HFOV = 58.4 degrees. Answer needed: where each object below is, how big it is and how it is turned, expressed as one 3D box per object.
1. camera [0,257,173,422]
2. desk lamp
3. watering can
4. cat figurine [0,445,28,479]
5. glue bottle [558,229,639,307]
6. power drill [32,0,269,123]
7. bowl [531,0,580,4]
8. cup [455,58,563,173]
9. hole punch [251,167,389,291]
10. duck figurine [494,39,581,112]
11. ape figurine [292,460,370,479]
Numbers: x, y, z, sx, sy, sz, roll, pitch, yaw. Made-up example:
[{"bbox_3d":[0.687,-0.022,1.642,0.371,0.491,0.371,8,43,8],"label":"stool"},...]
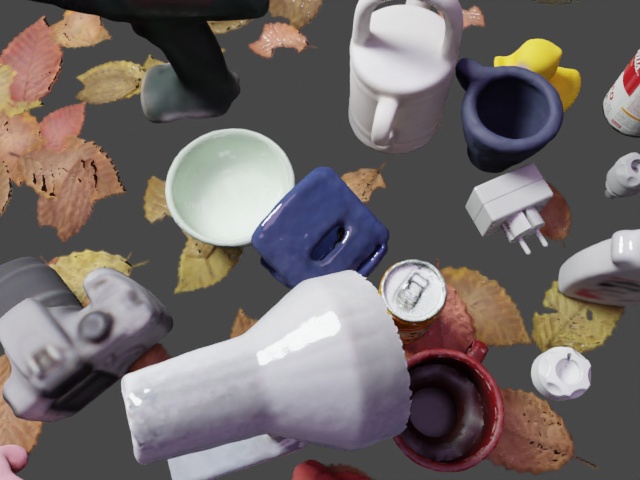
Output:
[{"bbox_3d":[-0.231,0.068,0.510,0.143,0.101,0.136,-41,74,-12],"label":"camera"},{"bbox_3d":[-0.045,0.116,0.426,0.203,0.213,0.118,-18,70,-4],"label":"desk lamp"},{"bbox_3d":[0.077,-0.177,0.538,0.101,0.194,0.173,-6,70,0],"label":"watering can"},{"bbox_3d":[-0.246,0.214,0.449,0.127,0.118,0.067,23,72,10],"label":"cat figurine"},{"bbox_3d":[0.263,0.016,0.473,0.078,0.173,0.037,7,70,5],"label":"glue bottle"},{"bbox_3d":[-0.157,-0.200,0.547,0.229,0.208,0.075,-8,70,-1],"label":"power drill"},{"bbox_3d":[0.265,-0.328,0.650,0.167,0.075,0.167,-1,70,2],"label":"bowl"},{"bbox_3d":[0.169,-0.116,0.566,0.092,0.095,0.117,-36,73,-10],"label":"cup"},{"bbox_3d":[0.005,0.002,0.531,0.101,0.091,0.109,39,76,15],"label":"hole punch"},{"bbox_3d":[0.220,-0.169,0.588,0.104,0.086,0.077,-1,70,2],"label":"duck figurine"},{"bbox_3d":[0.007,0.210,0.455,0.076,0.092,0.077,-39,73,-11],"label":"ape figurine"}]
